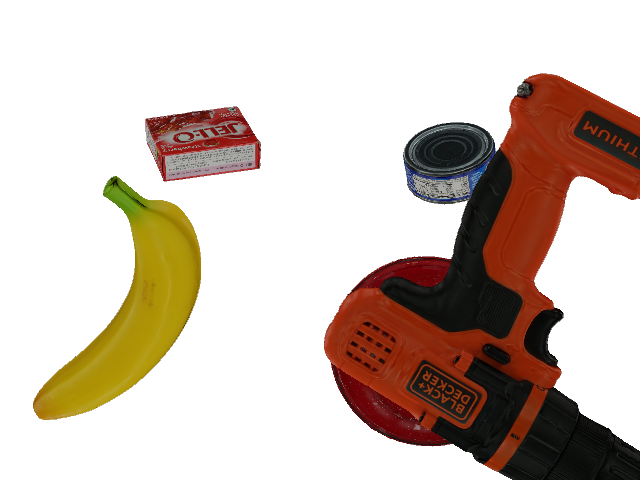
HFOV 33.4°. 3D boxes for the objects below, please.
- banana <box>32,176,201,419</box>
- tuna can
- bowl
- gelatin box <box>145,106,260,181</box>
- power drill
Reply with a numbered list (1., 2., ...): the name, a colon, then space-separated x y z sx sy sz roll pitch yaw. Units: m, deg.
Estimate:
1. banana: -0.113 0.042 0.619 0.069 0.198 0.037 19 36 -11
2. tuna can: 0.120 -0.073 0.984 0.086 0.034 0.086 -9 38 7
3. bowl: 0.085 0.096 0.861 0.162 0.162 0.055 0 7 7
4. gelatin box: -0.104 -0.087 0.944 0.089 0.030 0.073 -10 35 -16
5. power drill: 0.118 0.027 0.528 0.184 0.188 0.057 30 8 5
